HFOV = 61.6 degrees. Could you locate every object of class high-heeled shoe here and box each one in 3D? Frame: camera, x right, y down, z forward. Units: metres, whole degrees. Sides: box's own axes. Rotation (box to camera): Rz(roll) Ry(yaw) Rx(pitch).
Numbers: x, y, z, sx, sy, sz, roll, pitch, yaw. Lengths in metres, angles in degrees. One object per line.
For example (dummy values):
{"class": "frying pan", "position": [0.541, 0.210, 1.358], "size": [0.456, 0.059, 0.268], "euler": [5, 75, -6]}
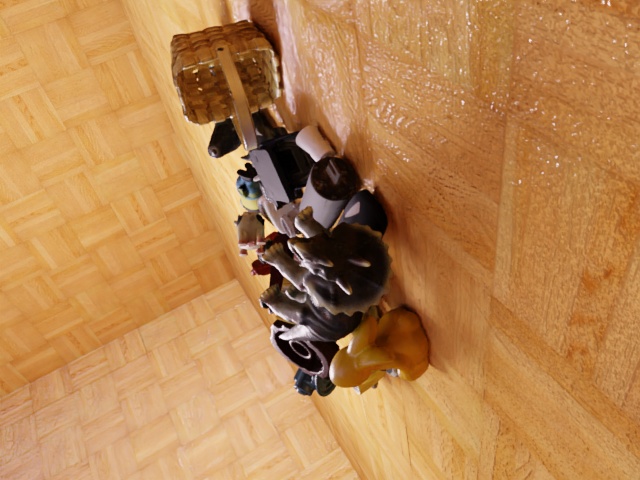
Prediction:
{"class": "high-heeled shoe", "position": [0.031, -0.022, 0.903], "size": [0.249, 0.086, 0.145], "euler": [16, 125, 58]}

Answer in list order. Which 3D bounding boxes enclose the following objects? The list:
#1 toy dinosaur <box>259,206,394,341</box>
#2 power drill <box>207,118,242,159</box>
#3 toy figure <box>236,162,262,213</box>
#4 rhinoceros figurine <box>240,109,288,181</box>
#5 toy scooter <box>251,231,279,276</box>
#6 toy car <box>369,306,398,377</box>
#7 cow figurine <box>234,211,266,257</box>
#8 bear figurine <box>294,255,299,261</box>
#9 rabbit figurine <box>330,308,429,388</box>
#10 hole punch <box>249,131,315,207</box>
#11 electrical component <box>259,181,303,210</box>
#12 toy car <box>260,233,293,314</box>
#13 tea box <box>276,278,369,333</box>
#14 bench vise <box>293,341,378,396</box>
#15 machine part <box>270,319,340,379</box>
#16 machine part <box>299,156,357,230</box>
{"class": "toy dinosaur", "position": [0.009, 0.092, 0.850], "size": [0.192, 0.131, 0.404], "euler": [38, 150, 25]}
{"class": "power drill", "position": [-0.209, -0.294, 1.157], "size": [0.232, 0.086, 0.207], "euler": [-62, -44, -67]}
{"class": "toy figure", "position": [-0.190, -0.134, 1.512], "size": [0.089, 0.082, 0.180], "euler": [57, 163, 26]}
{"class": "rhinoceros figurine", "position": [-0.127, -0.200, 1.093], "size": [0.112, 0.073, 0.190], "euler": [-34, 78, 44]}
{"class": "toy scooter", "position": [-0.148, 0.049, 1.583], "size": [0.075, 0.135, 0.183], "euler": [56, 163, 28]}
{"class": "toy car", "position": [0.110, 0.183, 1.084], "size": [0.202, 0.056, 0.073], "euler": [57, 158, 18]}
{"class": "cow figurine", "position": [-0.184, -0.024, 1.411], "size": [0.195, 0.085, 0.127], "euler": [113, 152, -74]}
{"class": "bear figurine", "position": [-0.014, 0.088, 1.203], "size": [0.120, 0.132, 0.196], "euler": [37, 180, -42]}
{"class": "rabbit figurine", "position": [0.097, 0.196, 0.914], "size": [0.122, 0.173, 0.162], "euler": [61, 171, 22]}
{"class": "hole punch", "position": [-0.065, -0.138, 1.007], "size": [0.116, 0.092, 0.142], "euler": [15, 136, 59]}
{"class": "electrical component", "position": [-0.097, -0.122, 1.215], "size": [0.119, 0.075, 0.047], "euler": [38, 152, 49]}
{"class": "toy car", "position": [-0.091, 0.079, 1.280], "size": [0.053, 0.089, 0.202], "euler": [39, -134, -54]}
{"class": "tea box", "position": [0.009, 0.123, 1.048], "size": [0.170, 0.098, 0.068], "euler": [6, 167, 25]}
{"class": "bench vise", "position": [0.048, 0.306, 1.359], "size": [0.241, 0.223, 0.128], "euler": [12, 140, 33]}
{"class": "machine part", "position": [-0.033, 0.235, 1.214], "size": [0.180, 0.056, 0.179], "euler": [28, 146, 21]}
{"class": "machine part", "position": [0.010, -0.074, 0.917], "size": [0.079, 0.079, 0.243], "euler": [60, 165, 9]}
